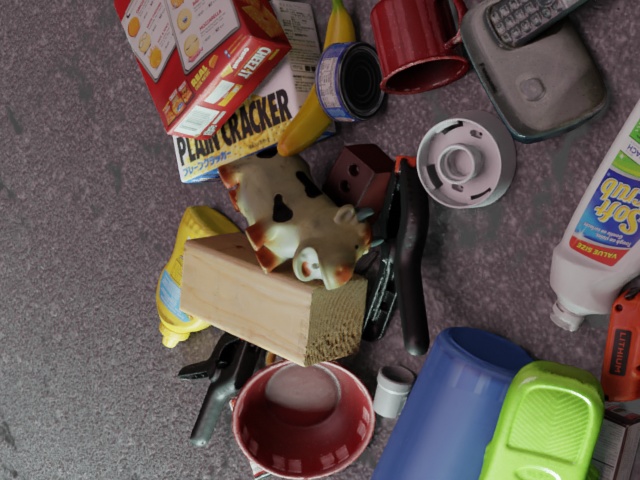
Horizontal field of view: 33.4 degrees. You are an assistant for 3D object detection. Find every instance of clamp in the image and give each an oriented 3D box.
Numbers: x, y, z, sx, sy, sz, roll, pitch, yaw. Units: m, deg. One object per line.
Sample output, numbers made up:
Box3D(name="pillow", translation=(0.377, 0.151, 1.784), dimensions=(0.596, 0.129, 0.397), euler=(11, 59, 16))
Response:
Box3D(name="clamp", translation=(0.087, 0.018, 1.107), dimensions=(0.165, 0.036, 0.210), euler=(-156, 73, -73))
Box3D(name="clamp", translation=(-0.128, 0.164, 1.346), dimensions=(0.172, 0.039, 0.120), euler=(-54, 44, 21))

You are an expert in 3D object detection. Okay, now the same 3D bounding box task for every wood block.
Box3D(name="wood block", translation=(-0.056, 0.062, 1.199), dimensions=(0.206, 0.090, 0.090), euler=(19, 110, 41))

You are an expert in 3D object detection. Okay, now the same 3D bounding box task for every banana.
Box3D(name="banana", translation=(0.002, -0.171, 1.161), dimensions=(0.037, 0.069, 0.198), euler=(0, 69, 47))

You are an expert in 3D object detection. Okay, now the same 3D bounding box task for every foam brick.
Box3D(name="foam brick", translation=(0.043, -0.059, 1.165), dimensions=(0.053, 0.051, 0.078), euler=(44, 121, 30))

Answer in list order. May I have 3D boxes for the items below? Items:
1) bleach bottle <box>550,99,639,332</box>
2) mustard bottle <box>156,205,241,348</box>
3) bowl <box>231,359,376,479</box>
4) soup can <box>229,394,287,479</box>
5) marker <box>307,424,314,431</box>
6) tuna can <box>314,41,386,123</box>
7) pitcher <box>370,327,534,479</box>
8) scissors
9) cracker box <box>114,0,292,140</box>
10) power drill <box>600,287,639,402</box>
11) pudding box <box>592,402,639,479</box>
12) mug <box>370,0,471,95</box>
Box3D(name="bleach bottle", translation=(0.281, -0.019, 0.946), dimensions=(0.103, 0.067, 0.251), euler=(42, 122, 31))
Box3D(name="mustard bottle", translation=(-0.162, 0.058, 1.358), dimensions=(0.096, 0.058, 0.192), euler=(40, 119, 28))
Box3D(name="bowl", translation=(-0.019, 0.190, 1.208), dimensions=(0.055, 0.162, 0.162), euler=(-97, 24, -67))
Box3D(name="soup can", translation=(-0.062, 0.228, 1.277), dimensions=(0.069, 0.068, 0.102), euler=(-33, 71, 39))
Box3D(name="marker", translation=(-0.017, 0.193, 1.266), dimensions=(0.020, 0.020, 0.121), euler=(-23, 78, 41))
Box3D(name="tuna can", translation=(0.034, -0.169, 1.139), dimensions=(0.034, 0.085, 0.086), euler=(3, 96, 41))
Box3D(name="pitcher", translation=(0.125, 0.210, 1.075), dimensions=(0.149, 0.144, 0.243), euler=(27, 108, 24))
Box3D(name="scissors", translation=(-0.011, 0.066, 1.248), dimensions=(0.202, 0.016, 0.096), euler=(-55, 44, 18))
Box3D(name="cracker box", translation=(-0.138, -0.246, 1.214), dimensions=(0.164, 0.071, 0.214), euler=(-44, 57, 32))
Box3D(name="power drill", translation=(0.336, 0.123, 0.901), dimensions=(0.188, 0.057, 0.184), euler=(12, 102, 32))
Box3D(name="pudding box", translation=(0.248, 0.204, 1.011), dimensions=(0.090, 0.039, 0.113), euler=(22, 111, 37))
Box3D(name="mug", translation=(0.104, -0.205, 1.068), dimensions=(0.117, 0.093, 0.081), euler=(-28, 70, 52))
